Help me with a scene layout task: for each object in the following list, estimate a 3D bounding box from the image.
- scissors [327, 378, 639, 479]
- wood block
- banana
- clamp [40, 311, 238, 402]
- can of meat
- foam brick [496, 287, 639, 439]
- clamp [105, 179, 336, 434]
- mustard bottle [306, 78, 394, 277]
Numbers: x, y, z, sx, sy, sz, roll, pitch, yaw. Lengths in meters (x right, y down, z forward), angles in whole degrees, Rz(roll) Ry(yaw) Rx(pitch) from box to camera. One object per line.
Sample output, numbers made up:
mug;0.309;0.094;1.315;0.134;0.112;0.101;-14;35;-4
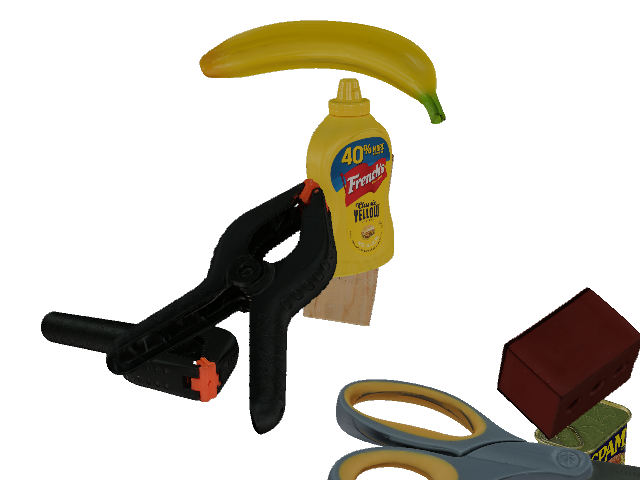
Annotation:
scissors;0.091;0.106;0.449;0.202;0.016;0.096;16;33;24
wood block;0.035;-0.007;1.368;0.090;0.206;0.090;8;25;4
banana;0.007;-0.142;0.834;0.198;0.069;0.037;12;-35;10
clamp;-0.116;0.080;0.860;0.164;0.036;0.210;-10;16;-30
can of meat;0.240;0.204;0.979;0.058;0.084;0.101;15;26;39
foam brick;0.161;0.079;0.692;0.078;0.053;0.051;-31;54;-22
clamp;-0.035;0.037;0.640;0.120;0.171;0.039;28;-24;27
mustard bottle;0.030;-0.065;1.063;0.096;0.192;0.058;-14;21;-36
